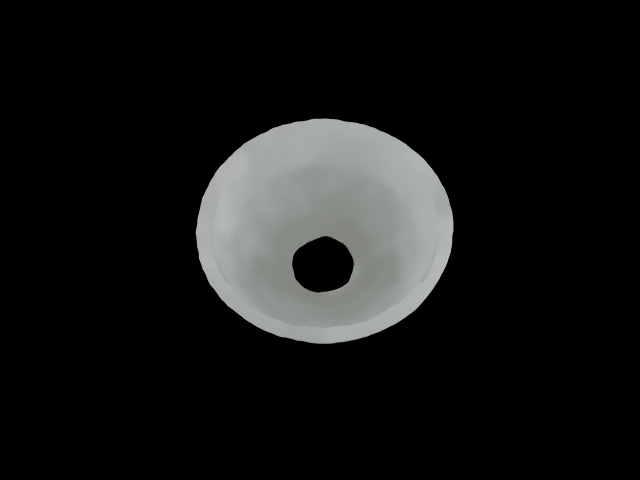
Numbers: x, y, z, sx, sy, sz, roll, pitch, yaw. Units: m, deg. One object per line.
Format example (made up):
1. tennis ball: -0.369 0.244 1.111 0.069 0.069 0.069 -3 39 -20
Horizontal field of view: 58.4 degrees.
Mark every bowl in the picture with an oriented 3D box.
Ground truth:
1. bowl: 0.004 0.001 0.400 0.167 0.075 0.167 0 62 0
